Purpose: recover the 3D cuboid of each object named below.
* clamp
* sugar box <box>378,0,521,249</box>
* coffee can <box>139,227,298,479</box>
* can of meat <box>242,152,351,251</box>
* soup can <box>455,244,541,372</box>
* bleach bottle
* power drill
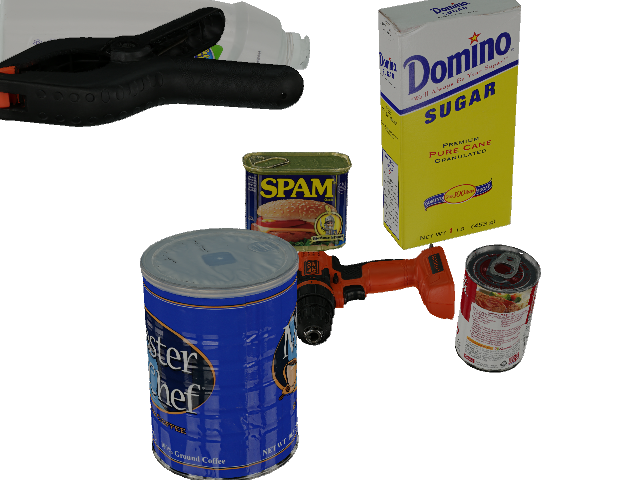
[{"bbox_3d":[-0.107,-0.101,0.613,0.171,0.039,0.120,-6,27,-20],"label":"clamp"},{"bbox_3d":[0.092,-0.085,0.768,0.093,0.176,0.048,-14,36,-14],"label":"sugar box"},{"bbox_3d":[-0.066,0.075,0.716,0.103,0.140,0.103,0,22,0],"label":"coffee can"},{"bbox_3d":[-0.023,-0.037,1.016,0.102,0.084,0.057,0,21,-5],"label":"can of meat"},{"bbox_3d":[0.164,0.064,0.993,0.068,0.102,0.068,1,37,-1],"label":"soup can"},{"bbox_3d":[-0.135,-0.161,0.885,0.250,0.068,0.103,2,-27,-15],"label":"bleach bottle"},{"bbox_3d":[0.058,0.059,1.234,0.187,0.057,0.184,-2,28,-1],"label":"power drill"}]
